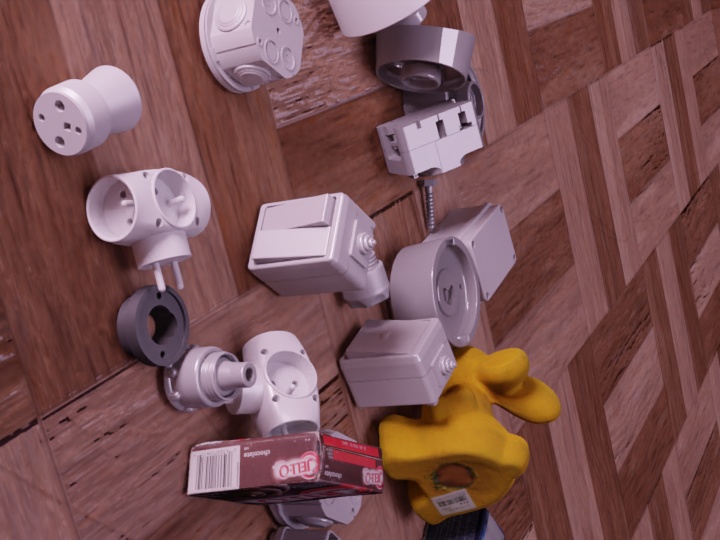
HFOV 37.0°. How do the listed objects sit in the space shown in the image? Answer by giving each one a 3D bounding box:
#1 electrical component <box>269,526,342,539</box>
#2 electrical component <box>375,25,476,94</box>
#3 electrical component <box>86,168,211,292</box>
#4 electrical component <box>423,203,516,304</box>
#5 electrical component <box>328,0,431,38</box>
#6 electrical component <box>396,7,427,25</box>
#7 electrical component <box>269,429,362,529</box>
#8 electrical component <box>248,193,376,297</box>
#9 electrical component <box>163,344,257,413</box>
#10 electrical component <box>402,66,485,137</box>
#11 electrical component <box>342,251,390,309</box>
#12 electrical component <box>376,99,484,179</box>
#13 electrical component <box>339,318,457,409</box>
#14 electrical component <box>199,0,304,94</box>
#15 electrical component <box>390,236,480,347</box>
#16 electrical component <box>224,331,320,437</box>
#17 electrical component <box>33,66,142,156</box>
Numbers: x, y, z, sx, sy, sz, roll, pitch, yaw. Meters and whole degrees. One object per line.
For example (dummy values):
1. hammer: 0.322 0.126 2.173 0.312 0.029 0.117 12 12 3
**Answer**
1. electrical component: -0.033 0.270 0.831 0.108 0.056 0.108 52 42 -42
2. electrical component: 0.063 -0.213 1.057 0.099 0.099 0.064 23 71 -57
3. electrical component: -0.135 -0.024 0.718 0.077 0.044 0.079 -7 80 -60
4. electrical component: 0.118 -0.017 1.150 0.113 0.057 0.078 -46 124 -53
5. electrical component: 0.017 -0.267 0.980 0.060 0.108 0.108 58 38 -27
6. electrical component: 0.040 -0.268 1.084 0.046 0.040 0.040 51 42 -34
7. electrical component: -0.035 0.165 0.854 0.080 0.051 0.080 19 68 -58
8. electrical component: -0.034 -0.021 0.848 0.061 0.096 0.061 42 50 -49
9. electrical component: -0.101 0.074 0.745 0.048 0.062 0.048 18 69 -58
10. electrical component: 0.097 -0.175 1.141 0.108 0.060 0.108 19 68 -57
11. electrical component: 0.000 0.000 0.956 0.043 0.043 0.062 -42 119 -55
12. electrical component: 0.071 -0.127 1.059 0.089 0.050 0.055 -24 109 -22
13. electrical component: 0.039 0.079 0.954 0.061 0.096 0.061 -53 129 -50
14. electrical component: -0.084 -0.181 0.838 0.080 0.051 0.080 18 68 -58
15. electrical component: 0.068 0.024 1.052 0.108 0.060 0.108 19 68 -58
16. electrical component: -0.075 0.088 0.798 0.079 0.044 0.077 3 52 -29
17. electrical component: -0.171 -0.100 0.677 0.055 0.045 0.045 -44 122 -54
